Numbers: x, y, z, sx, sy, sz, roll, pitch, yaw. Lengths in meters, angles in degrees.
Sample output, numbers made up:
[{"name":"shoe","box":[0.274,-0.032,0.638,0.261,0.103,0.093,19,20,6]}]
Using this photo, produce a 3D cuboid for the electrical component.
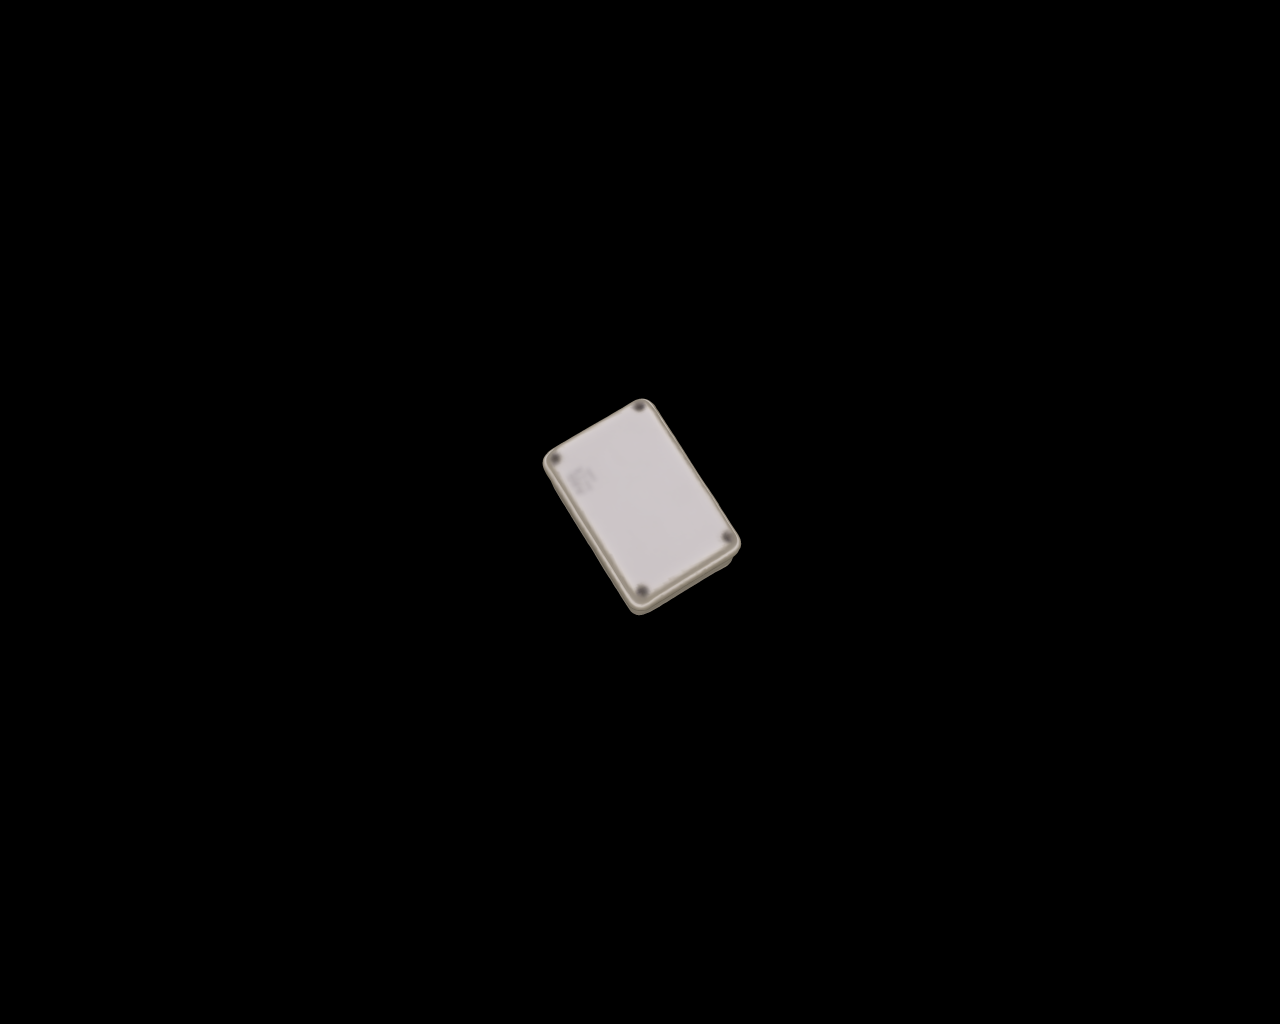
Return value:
[{"name":"electrical component","box":[0.001,-0.003,0.650,0.078,0.113,0.057,-31,-11,-7]}]
